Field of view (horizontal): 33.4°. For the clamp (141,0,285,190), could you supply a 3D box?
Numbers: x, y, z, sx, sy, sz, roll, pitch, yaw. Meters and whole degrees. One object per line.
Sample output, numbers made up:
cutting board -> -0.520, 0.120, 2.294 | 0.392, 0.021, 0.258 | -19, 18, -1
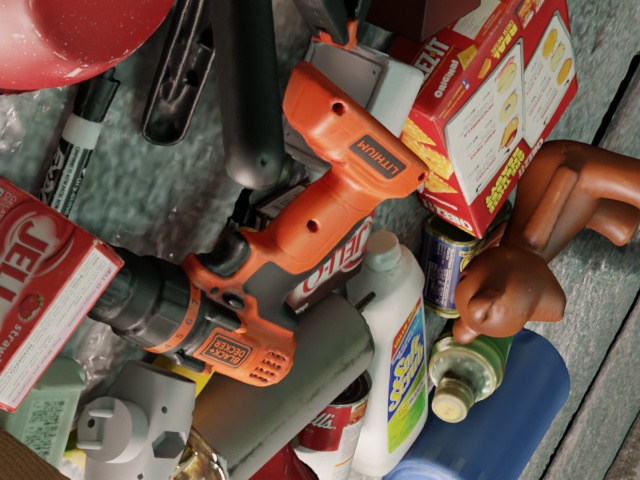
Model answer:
clamp -> -0.047, -0.131, 0.509 | 0.036, 0.165, 0.210 | 5, 93, -26

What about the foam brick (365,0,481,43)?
foam brick -> 0.069, -0.173, 0.709 | 0.078, 0.053, 0.051 | -36, 144, -39

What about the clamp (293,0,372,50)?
clamp -> 0.017, -0.197, 0.614 | 0.120, 0.039, 0.171 | -39, 145, -31

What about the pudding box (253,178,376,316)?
pudding box -> -0.005, 0.001, 0.762 | 0.113, 0.039, 0.090 | -30, 140, -46

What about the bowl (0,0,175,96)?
bowl -> -0.105, -0.126, 0.450 | 0.161, 0.055, 0.162 | -41, 148, -34

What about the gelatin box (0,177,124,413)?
gelatin box -> -0.147, 0.024, 0.500 | 0.089, 0.073, 0.030 | -55, 151, -10

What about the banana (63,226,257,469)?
banana -> -0.095, 0.079, 0.684 | 0.197, 0.037, 0.069 | -49, 151, -22

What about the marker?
marker -> -0.129, -0.032, 0.538 | 0.020, 0.020, 0.121 | 3, 113, -61

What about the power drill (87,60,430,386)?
power drill -> -0.040, -0.008, 0.612 | 0.188, 0.057, 0.184 | -49, 139, 10

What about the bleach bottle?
bleach bottle -> 0.051, 0.095, 0.927 | 0.102, 0.068, 0.251 | -46, 148, -33

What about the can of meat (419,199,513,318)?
can of meat -> 0.133, 0.009, 0.993 | 0.101, 0.058, 0.084 | -35, 141, -42

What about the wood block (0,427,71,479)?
wood block -> -0.209, 0.203, 0.549 | 0.090, 0.090, 0.206 | -10, 124, -58

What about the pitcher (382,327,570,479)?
pitcher -> 0.159, 0.207, 1.090 | 0.145, 0.149, 0.242 | -43, -179, 41

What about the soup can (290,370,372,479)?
soup can -> 0.000, 0.152, 0.887 | 0.068, 0.069, 0.102 | -29, 140, -46

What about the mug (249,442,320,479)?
mug -> -0.048, 0.179, 0.819 | 0.081, 0.093, 0.117 | 68, 30, -51

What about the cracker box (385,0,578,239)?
cracker box -> 0.126, -0.120, 0.840 | 0.164, 0.072, 0.213 | -55, 154, -10
